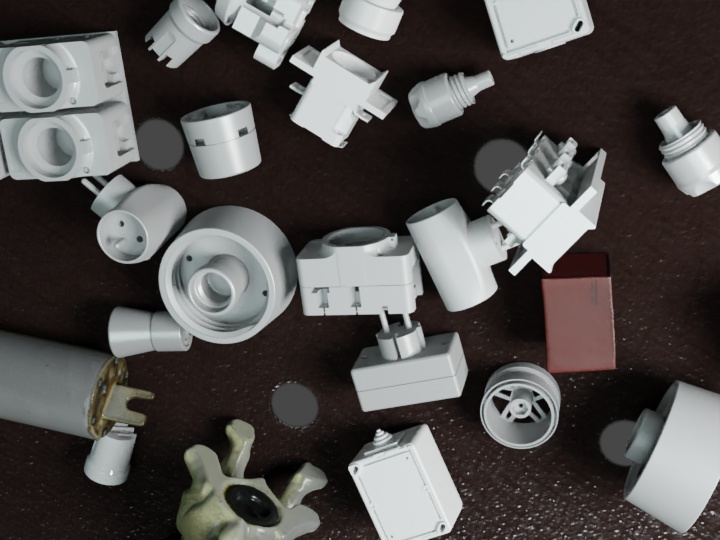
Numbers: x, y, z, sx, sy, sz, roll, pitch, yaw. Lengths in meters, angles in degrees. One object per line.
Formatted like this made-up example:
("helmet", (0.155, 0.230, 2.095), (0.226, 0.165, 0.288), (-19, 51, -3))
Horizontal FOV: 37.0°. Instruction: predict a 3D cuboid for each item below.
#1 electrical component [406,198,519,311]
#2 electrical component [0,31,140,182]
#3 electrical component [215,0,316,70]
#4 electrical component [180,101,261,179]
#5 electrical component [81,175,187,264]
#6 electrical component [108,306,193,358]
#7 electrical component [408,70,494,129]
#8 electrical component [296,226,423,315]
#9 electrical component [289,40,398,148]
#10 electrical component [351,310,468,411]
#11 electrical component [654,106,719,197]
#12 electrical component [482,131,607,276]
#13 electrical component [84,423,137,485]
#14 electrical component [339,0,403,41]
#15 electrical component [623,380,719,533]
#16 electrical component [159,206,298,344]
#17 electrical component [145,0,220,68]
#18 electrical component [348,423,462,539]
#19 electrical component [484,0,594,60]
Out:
("electrical component", (0.086, -0.018, 0.822), (0.079, 0.043, 0.077), (-22, 103, 20))
("electrical component", (-0.284, -0.128, 0.864), (0.186, 0.060, 0.105), (-2, 109, 14))
("electrical component", (-0.069, -0.196, 0.788), (0.057, 0.058, 0.078), (30, 114, -1))
("electrical component", (-0.106, -0.101, 0.834), (0.055, 0.055, 0.047), (-7, 111, 16))
("electrical component", (-0.188, -0.049, 0.860), (0.079, 0.077, 0.044), (40, 114, -2))
("electrical component", (-0.176, 0.052, 0.915), (0.065, 0.044, 0.044), (-2, 109, 9))
("electrical component", (0.069, -0.129, 0.791), (0.061, 0.035, 0.035), (-21, 103, 18))
("electrical component", (0.000, 0.000, 0.846), (0.089, 0.050, 0.055), (-2, 110, 14))
("electrical component", (-0.017, -0.131, 0.808), (0.081, 0.042, 0.063), (32, 117, 2))
("electrical component", (0.035, 0.065, 0.863), (0.083, 0.047, 0.075), (-11, 106, 17))
("electrical component", (0.233, -0.086, 0.761), (0.043, 0.043, 0.062), (-34, 98, 22))
("electrical component", (0.131, -0.052, 0.756), (0.063, 0.121, 0.078), (42, 114, -1))
("electrical component", (-0.224, 0.164, 0.968), (0.040, 0.040, 0.046), (21, 108, 6))
("electrical component", (0.013, -0.199, 0.773), (0.045, 0.045, 0.055), (25, 114, 4))
("electrical component", (0.235, 0.135, 0.810), (0.060, 0.108, 0.108), (25, 114, 11))
("electrical component", (-0.111, 0.008, 0.871), (0.108, 0.060, 0.108), (5, 111, 12))
("electrical component", (-0.136, -0.182, 0.820), (0.046, 0.040, 0.040), (-37, 98, 29))
("electrical component", (0.037, 0.173, 0.899), (0.062, 0.061, 0.096), (-23, 95, 20))
("electrical component", (0.118, -0.199, 0.742), (0.062, 0.061, 0.096), (-16, 98, 19))
